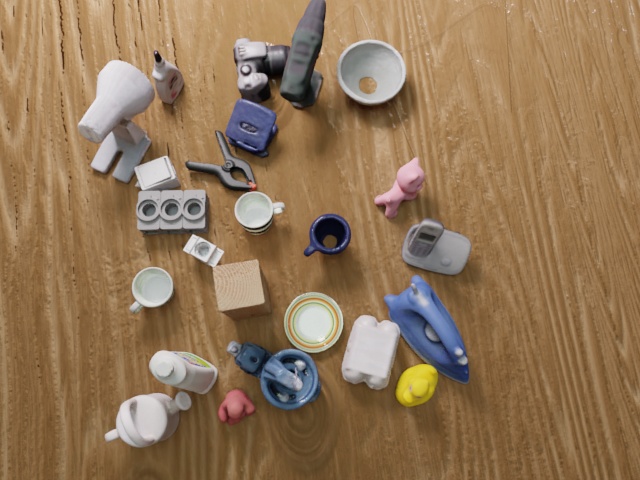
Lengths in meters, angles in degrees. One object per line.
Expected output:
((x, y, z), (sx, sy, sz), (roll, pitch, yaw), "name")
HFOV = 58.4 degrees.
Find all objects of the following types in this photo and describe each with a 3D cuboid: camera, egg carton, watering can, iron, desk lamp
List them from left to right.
((-0.446, -0.260, 1.265), (0.118, 0.213, 0.203), (22, 77, 4), "desk lamp")
((-0.343, 0.353, 1.136), (0.101, 0.194, 0.173), (42, 79, 8), "watering can")
((-0.133, -0.418, 1.370), (0.137, 0.101, 0.143), (-8, 77, -3), "camera")
((0.110, 0.242, 1.240), (0.107, 0.069, 0.150), (14, 77, 2), "egg carton")
((0.252, 0.197, 1.218), (0.119, 0.141, 0.258), (-35, 80, -9), "iron")

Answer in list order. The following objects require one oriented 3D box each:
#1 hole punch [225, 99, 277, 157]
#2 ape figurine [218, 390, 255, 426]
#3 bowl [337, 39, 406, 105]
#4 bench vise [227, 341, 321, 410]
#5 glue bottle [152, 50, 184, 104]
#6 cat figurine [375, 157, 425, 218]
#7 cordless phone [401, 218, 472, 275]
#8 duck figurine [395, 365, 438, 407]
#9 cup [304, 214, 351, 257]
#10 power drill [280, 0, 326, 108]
((-0.159, -0.261, 1.338), (0.108, 0.091, 0.101), (23, 77, 4), "hole punch")
((-0.175, 0.352, 1.194), (0.078, 0.092, 0.076), (5, 77, 0), "ape figurine")
((0.121, -0.393, 1.386), (0.167, 0.075, 0.167), (0, 77, -2), "bowl")
((-0.097, 0.273, 1.149), (0.207, 0.220, 0.121), (10, 77, 1), "bench vise")
((-0.357, -0.384, 1.318), (0.037, 0.173, 0.078), (21, 77, 4), "glue bottle")
((0.189, -0.122, 1.303), (0.067, 0.118, 0.128), (44, 79, 8), "cat figurine")
((0.261, 0.008, 1.240), (0.147, 0.185, 0.094), (13, 77, 1), "cordless phone")
((0.211, 0.310, 1.219), (0.104, 0.086, 0.077), (-41, 81, -10), "duck figurine")
((0.012, 0.005, 1.279), (0.118, 0.095, 0.091), (-40, 81, -10), "cup")
((-0.035, -0.406, 1.315), (0.075, 0.208, 0.230), (15, 77, 2), "power drill")
